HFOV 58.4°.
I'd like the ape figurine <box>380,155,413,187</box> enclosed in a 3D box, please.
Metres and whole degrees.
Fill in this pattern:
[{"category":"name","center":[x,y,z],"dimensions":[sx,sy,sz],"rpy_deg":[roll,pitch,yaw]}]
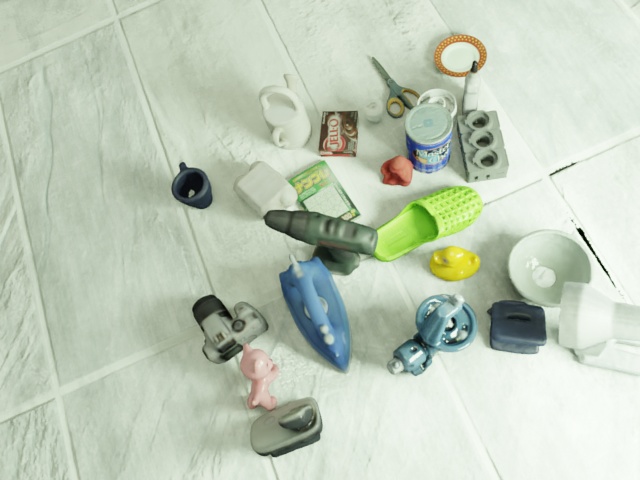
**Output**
[{"category":"ape figurine","center":[0.178,-0.162,1.303],"dimensions":[0.076,0.092,0.077],"rpy_deg":[-37,67,-5]}]

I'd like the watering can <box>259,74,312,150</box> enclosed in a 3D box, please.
[{"category":"watering can","center":[-0.086,-0.310,1.354],"dimensions":[0.101,0.194,0.173],"rpy_deg":[-12,67,6]}]

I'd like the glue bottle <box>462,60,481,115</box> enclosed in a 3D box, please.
[{"category":"glue bottle","center":[0.346,-0.348,1.302],"dimensions":[0.037,0.173,0.078],"rpy_deg":[4,69,12]}]

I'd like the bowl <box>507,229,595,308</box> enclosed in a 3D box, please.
[{"category":"bowl","center":[0.465,0.066,1.170],"dimensions":[0.167,0.075,0.167],"rpy_deg":[-3,68,9]}]

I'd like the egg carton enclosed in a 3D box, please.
[{"category":"egg carton","center":[-0.128,-0.116,1.352],"dimensions":[0.107,0.069,0.150],"rpy_deg":[-45,68,-8]}]

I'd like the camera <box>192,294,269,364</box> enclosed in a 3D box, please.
[{"category":"camera","center":[-0.208,0.174,1.235],"dimensions":[0.143,0.101,0.136],"rpy_deg":[-37,67,-5]}]

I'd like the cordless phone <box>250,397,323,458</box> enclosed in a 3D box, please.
[{"category":"cordless phone","center":[-0.074,0.354,1.093],"dimensions":[0.147,0.185,0.094],"rpy_deg":[-26,66,0]}]

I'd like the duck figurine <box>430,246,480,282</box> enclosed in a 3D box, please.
[{"category":"duck figurine","center":[0.284,0.041,1.207],"dimensions":[0.104,0.086,0.077],"rpy_deg":[1,69,11]}]

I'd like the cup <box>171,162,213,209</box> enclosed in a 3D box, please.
[{"category":"cup","center":[-0.301,-0.124,1.373],"dimensions":[0.091,0.095,0.117],"rpy_deg":[-27,66,-1]}]

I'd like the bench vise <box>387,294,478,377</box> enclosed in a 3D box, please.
[{"category":"bench vise","center":[0.222,0.184,1.088],"dimensions":[0.121,0.220,0.207],"rpy_deg":[30,77,20]}]

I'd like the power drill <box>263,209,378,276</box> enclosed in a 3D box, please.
[{"category":"power drill","center":[0.011,0.004,1.204],"dimensions":[0.229,0.209,0.075],"rpy_deg":[7,70,13]}]

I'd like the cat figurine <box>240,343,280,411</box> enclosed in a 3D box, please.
[{"category":"cat figurine","center":[-0.129,0.279,1.170],"dimensions":[0.067,0.118,0.128],"rpy_deg":[-3,68,9]}]

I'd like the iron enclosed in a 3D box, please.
[{"category":"iron","center":[-0.004,0.148,1.186],"dimensions":[0.118,0.142,0.258],"rpy_deg":[-26,66,-1]}]

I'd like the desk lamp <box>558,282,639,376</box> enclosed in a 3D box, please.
[{"category":"desk lamp","center":[0.525,0.161,1.046],"dimensions":[0.203,0.214,0.118],"rpy_deg":[10,71,14]}]

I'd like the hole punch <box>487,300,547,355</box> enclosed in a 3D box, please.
[{"category":"hole punch","center":[0.389,0.168,1.135],"dimensions":[0.108,0.091,0.101],"rpy_deg":[4,70,12]}]
